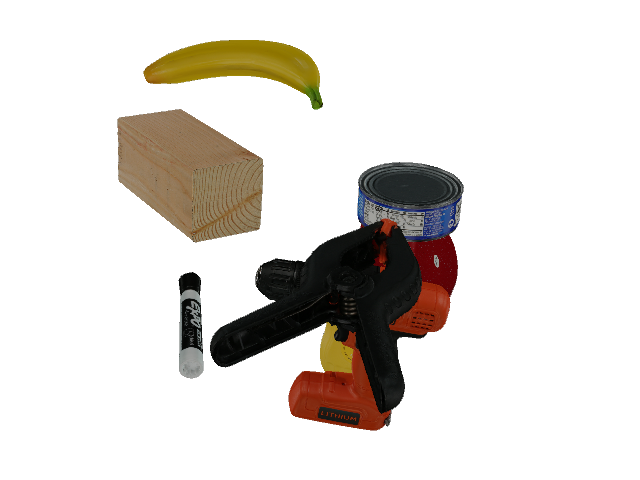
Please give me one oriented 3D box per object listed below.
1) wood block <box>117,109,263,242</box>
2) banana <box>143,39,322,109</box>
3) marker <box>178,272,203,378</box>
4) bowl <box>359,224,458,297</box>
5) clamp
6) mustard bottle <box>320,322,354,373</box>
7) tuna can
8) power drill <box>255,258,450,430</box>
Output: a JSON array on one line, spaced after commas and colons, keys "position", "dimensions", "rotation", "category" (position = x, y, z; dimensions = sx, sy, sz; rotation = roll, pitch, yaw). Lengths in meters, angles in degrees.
[{"position": [-0.159, -0.082, 1.272], "dimensions": [0.090, 0.090, 0.206], "rotation": [-12, 28, -31], "category": "wood block"}, {"position": [-0.081, -0.176, 1.077], "dimensions": [0.198, 0.037, 0.069], "rotation": [10, 44, 20], "category": "banana"}, {"position": [-0.104, 0.064, 0.855], "dimensions": [0.020, 0.020, 0.121], "rotation": [0, 33, -7], "category": "marker"}, {"position": [0.112, 0.027, 1.242], "dimensions": [0.055, 0.162, 0.161], "rotation": [-10, -6, 40], "category": "bowl"}, {"position": [0.024, 0.044, 0.672], "dimensions": [0.120, 0.039, 0.171], "rotation": [24, 43, 21], "category": "clamp"}, {"position": [0.049, 0.086, 1.435], "dimensions": [0.096, 0.192, 0.058], "rotation": [-3, 21, -8], "category": "mustard bottle"}, {"position": [0.073, -0.032, 0.873], "dimensions": [0.086, 0.034, 0.086], "rotation": [2, 27, -1], "category": "tuna can"}, {"position": [0.019, 0.101, 1.044], "dimensions": [0.184, 0.188, 0.057], "rotation": [11, 41, -1], "category": "power drill"}]
